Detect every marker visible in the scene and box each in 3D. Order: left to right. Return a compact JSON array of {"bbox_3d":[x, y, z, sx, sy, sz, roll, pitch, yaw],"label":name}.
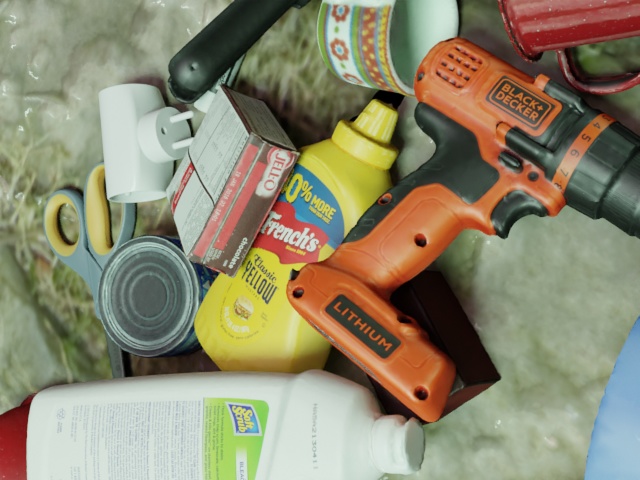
[{"bbox_3d":[-0.053,-0.142,0.725,0.020,0.020,0.121,34,106,31],"label":"marker"}]

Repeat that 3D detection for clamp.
[{"bbox_3d":[-0.021,-0.158,0.656,0.036,0.165,0.210,45,81,-11],"label":"clamp"}]

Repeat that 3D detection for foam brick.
[{"bbox_3d":[0.057,0.062,0.619,0.053,0.051,0.078,-39,67,26],"label":"foam brick"}]

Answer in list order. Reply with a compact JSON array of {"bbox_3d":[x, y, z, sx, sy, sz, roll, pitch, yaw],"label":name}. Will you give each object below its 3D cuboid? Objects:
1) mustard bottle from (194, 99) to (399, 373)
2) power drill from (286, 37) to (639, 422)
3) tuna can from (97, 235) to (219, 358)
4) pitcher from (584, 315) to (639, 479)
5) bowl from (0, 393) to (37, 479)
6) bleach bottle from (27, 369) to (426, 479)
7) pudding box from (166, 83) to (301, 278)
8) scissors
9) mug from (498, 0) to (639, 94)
[{"bbox_3d":[-0.005,0.001,0.660,0.096,0.058,0.192,43,110,42],"label":"mustard bottle"},{"bbox_3d":[0.088,0.001,0.565,0.185,0.057,0.187,36,81,24],"label":"power drill"},{"bbox_3d":[-0.111,0.039,0.737,0.086,0.033,0.086,-1,87,25],"label":"tuna can"},{"bbox_3d":[0.232,0.114,0.405,0.243,0.144,0.149,18,142,36],"label":"pitcher"},{"bbox_3d":[-0.227,0.193,0.772,0.162,0.055,0.162,-5,84,55],"label":"bowl"},{"bbox_3d":[-0.058,0.128,0.622,0.251,0.068,0.102,-6,84,30],"label":"bleach bottle"},{"bbox_3d":[-0.058,-0.041,0.679,0.090,0.039,0.113,-60,26,15],"label":"pudding box"},{"bbox_3d":[-0.172,0.042,0.797,0.096,0.016,0.202,1,87,34],"label":"scissors"},{"bbox_3d":[0.145,-0.133,0.555,0.082,0.093,0.117,-4,111,29],"label":"mug"}]
